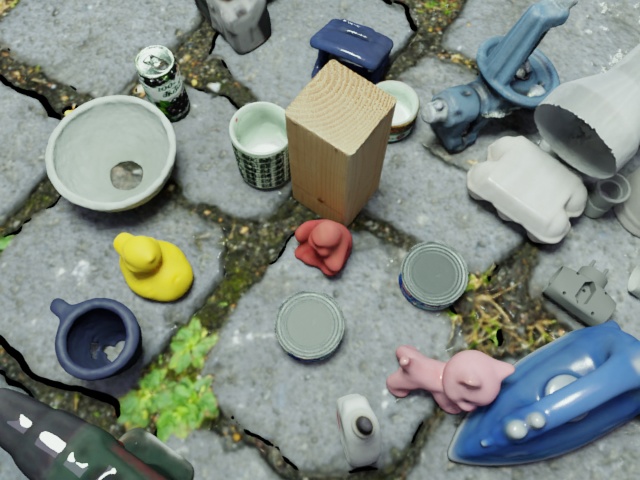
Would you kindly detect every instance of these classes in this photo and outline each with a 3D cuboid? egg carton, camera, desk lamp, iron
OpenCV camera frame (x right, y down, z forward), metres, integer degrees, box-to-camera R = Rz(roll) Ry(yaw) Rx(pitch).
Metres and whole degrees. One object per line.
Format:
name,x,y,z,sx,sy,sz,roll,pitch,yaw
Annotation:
egg carton,0.274,-0.068,0.761,0.150,0.107,0.069,38,-17,13
camera,-0.113,-0.382,0.859,0.137,0.143,0.101,-34,-17,-13
desk lamp,0.355,-0.153,0.718,0.203,0.117,0.213,-40,-16,-14
iron,0.265,0.178,0.629,0.258,0.118,0.141,-26,-19,-10

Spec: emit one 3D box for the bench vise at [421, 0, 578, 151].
bench vise,0.238,-0.207,0.734,0.121,0.208,0.220,42,-16,14

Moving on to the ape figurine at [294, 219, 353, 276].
ape figurine,0.007,0.003,0.718,0.076,0.077,0.092,-20,-20,-8

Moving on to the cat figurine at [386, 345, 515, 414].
cat figurine,0.146,0.154,0.649,0.127,0.067,0.118,14,-21,5

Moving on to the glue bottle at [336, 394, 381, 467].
glue bottle,0.041,0.197,0.601,0.037,0.078,0.173,-15,-20,-6

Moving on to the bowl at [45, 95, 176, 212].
bowl,-0.268,-0.104,0.763,0.167,0.167,0.075,0,-21,-1

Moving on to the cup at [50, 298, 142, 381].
cup,-0.256,0.115,0.669,0.117,0.092,0.095,34,-18,11

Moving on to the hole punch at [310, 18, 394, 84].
hole punch,0.045,-0.275,0.826,0.108,0.101,0.091,23,-20,8

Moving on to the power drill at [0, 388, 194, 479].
power drill,-0.202,0.230,0.565,0.229,0.076,0.208,31,-18,10

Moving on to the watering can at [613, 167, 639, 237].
watering can,0.453,-0.086,0.705,0.101,0.173,0.194,-8,-21,-4

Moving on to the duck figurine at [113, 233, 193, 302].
duck figurine,-0.210,0.027,0.708,0.104,0.077,0.086,32,-18,11
